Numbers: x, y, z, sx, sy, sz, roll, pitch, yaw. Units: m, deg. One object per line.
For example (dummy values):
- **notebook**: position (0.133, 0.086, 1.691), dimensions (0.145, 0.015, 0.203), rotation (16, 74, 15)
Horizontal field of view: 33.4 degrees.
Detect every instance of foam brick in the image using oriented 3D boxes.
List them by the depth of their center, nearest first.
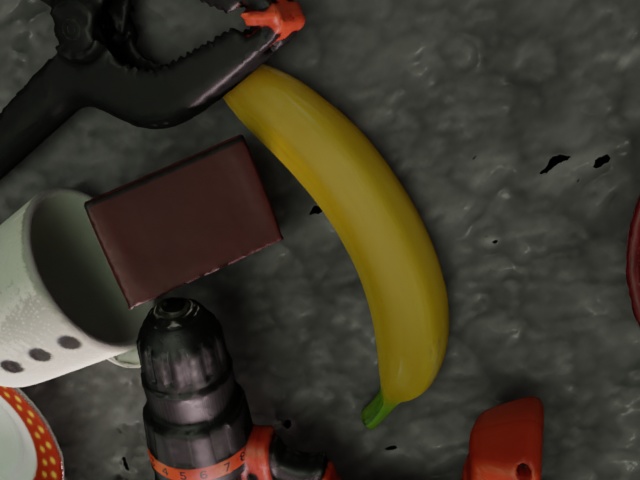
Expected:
- **foam brick**: position (-0.063, -0.008, 0.494), dimensions (0.078, 0.053, 0.051), rotation (-25, 93, -9)

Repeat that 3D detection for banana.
- **banana**: position (0.015, -0.002, 0.501), dimensions (0.070, 0.037, 0.198), rotation (-19, 100, 17)

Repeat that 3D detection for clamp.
- **clamp**: position (-0.109, -0.089, 0.497), dimensions (0.210, 0.036, 0.164), rotation (9, 109, 21)

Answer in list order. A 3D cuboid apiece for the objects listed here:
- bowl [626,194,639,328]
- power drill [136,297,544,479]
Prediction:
- **bowl**: position (0.210, 0.001, 0.446), dimensions (0.162, 0.055, 0.162), rotation (4, 106, 12)
- **power drill**: position (0.010, 0.108, 0.505), dimensions (0.188, 0.057, 0.184), rotation (2, 124, 14)
